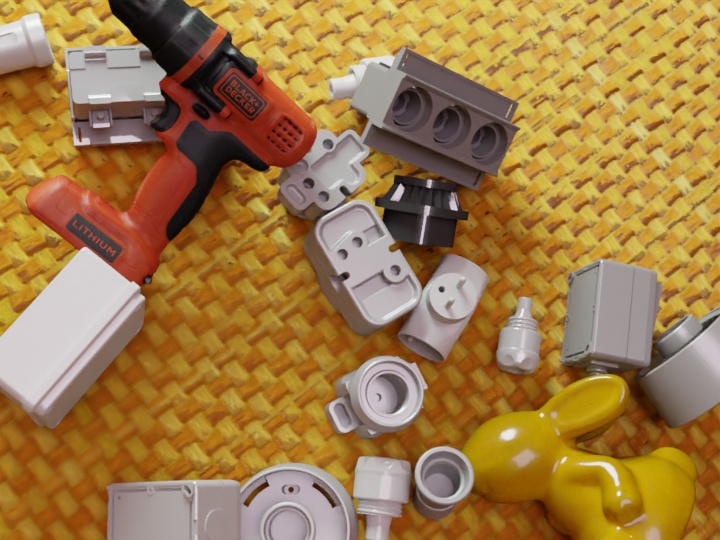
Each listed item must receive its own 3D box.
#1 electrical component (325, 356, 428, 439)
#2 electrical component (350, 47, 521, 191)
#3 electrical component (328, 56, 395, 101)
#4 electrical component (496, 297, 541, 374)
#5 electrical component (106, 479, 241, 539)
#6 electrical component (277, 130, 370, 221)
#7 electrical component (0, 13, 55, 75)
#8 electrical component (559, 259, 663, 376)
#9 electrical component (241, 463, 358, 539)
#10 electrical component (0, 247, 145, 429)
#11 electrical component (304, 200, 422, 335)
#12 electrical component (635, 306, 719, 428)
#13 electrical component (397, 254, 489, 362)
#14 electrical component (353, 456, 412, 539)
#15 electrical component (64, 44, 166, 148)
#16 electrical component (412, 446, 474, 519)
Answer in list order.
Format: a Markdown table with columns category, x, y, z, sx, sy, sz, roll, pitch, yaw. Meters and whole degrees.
| category | x | y | z | sx | sy | sz | roll | pitch | yaw |
| --- | --- | --- | --- | --- | --- | --- | --- | --- | --- |
| electrical component | 0.017 | 0.097 | 0.826 | 0.078 | 0.057 | 0.058 | -25 | 85 | -18 |
| electrical component | 0.058 | -0.121 | 0.857 | 0.121 | 0.063 | 0.078 | 18 | 102 | -35 |
| electrical component | 0.006 | -0.152 | 0.885 | 0.062 | 0.043 | 0.043 | -10 | 81 | -14 |
| electrical component | 0.131 | 0.052 | 0.877 | 0.035 | 0.035 | 0.061 | 14 | 72 | -11 |
| electrical component | -0.134 | 0.181 | 0.760 | 0.096 | 0.061 | 0.061 | -8 | 77 | 30 |
| electrical component | -0.033 | -0.071 | 0.850 | 0.078 | 0.057 | 0.058 | -42 | 91 | -18 |
| electrical component | -0.263 | -0.171 | 0.824 | 0.046 | 0.040 | 0.040 | -18 | 83 | -11 |
| electrical component | 0.206 | 0.046 | 0.883 | 0.061 | 0.062 | 0.096 | 12 | 76 | -11 |
| electrical component | -0.051 | 0.192 | 0.798 | 0.099 | 0.064 | 0.099 | 0 | 78 | 0 |
| electrical component | -0.206 | 0.050 | 0.753 | 0.056 | 0.108 | 0.108 | 39 | 72 | -1 |
| electrical component | 0.000 | 0.000 | 0.842 | 0.054 | 0.059 | 0.095 | -30 | 87 | -18 |
| electrical component | 0.273 | 0.071 | 0.873 | 0.108 | 0.108 | 0.060 | -38 | 83 | -18 |
| electrical component | 0.069 | 0.025 | 0.844 | 0.043 | 0.079 | 0.077 | 30 | 73 | 2 |
| electrical component | 0.016 | 0.174 | 0.817 | 0.043 | 0.043 | 0.062 | 9 | 77 | -12 |
| electrical component | -0.162 | -0.141 | 0.829 | 0.121 | 0.063 | 0.078 | -6 | 80 | -15 |
| electrical component | 0.060 | 0.165 | 0.818 | 0.044 | 0.065 | 0.044 | 2 | 62 | -4 |
